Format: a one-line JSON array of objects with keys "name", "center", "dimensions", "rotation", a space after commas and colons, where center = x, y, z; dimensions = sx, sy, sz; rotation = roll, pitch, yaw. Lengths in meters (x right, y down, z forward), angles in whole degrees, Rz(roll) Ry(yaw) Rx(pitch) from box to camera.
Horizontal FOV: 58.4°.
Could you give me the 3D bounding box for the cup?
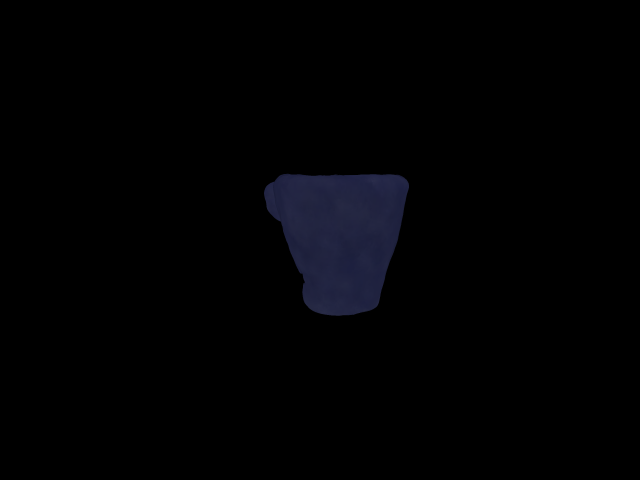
[{"name": "cup", "center": [0.004, 0.001, 0.400], "dimensions": [0.117, 0.095, 0.092], "rotation": [5, 8, 40]}]
